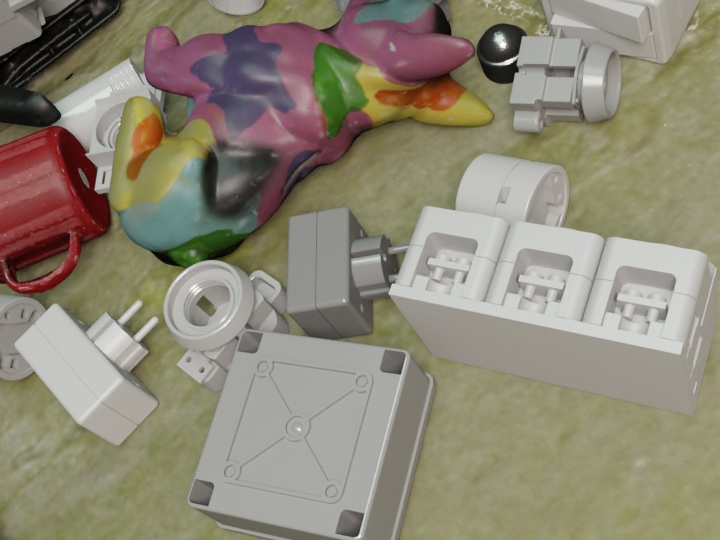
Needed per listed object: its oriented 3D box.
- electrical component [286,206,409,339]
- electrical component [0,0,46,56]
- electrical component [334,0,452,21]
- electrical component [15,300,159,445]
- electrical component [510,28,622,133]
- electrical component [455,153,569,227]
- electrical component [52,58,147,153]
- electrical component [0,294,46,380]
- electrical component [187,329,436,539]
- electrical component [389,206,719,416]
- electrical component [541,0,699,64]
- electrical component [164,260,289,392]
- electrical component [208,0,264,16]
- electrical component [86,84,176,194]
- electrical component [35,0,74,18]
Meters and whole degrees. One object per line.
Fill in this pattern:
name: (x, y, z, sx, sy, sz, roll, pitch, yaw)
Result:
electrical component: (0.000, 0.000, 0.644, 0.077, 0.047, 0.065, -9, 61, 17)
electrical component: (-0.278, -0.225, 0.792, 0.079, 0.063, 0.121, -23, 69, 11)
electrical component: (0.015, -0.225, 0.743, 0.063, 0.079, 0.121, -35, 51, 37)
electrical component: (-0.160, 0.052, 0.680, 0.075, 0.047, 0.083, -46, 57, -6)
electrical component: (0.127, -0.114, 0.654, 0.055, 0.048, 0.066, 7, 78, 27)
electrical component: (0.088, -0.039, 0.626, 0.047, 0.055, 0.055, 19, 72, 32)
electrical component: (-0.180, -0.120, 0.781, 0.081, 0.043, 0.043, -31, 57, 4)
electrical component: (-0.242, 0.042, 0.714, 0.047, 0.055, 0.055, 9, 68, 29)
electrical component: (-0.025, 0.096, 0.598, 0.109, 0.056, 0.108, 6, 66, 24)
electrical component: (0.105, 0.017, 0.568, 0.150, 0.089, 0.061, 11, 69, 26)
electrical component: (0.152, -0.172, 0.665, 0.096, 0.061, 0.061, 21, 73, 29)
electrical component: (-0.084, 0.029, 0.656, 0.058, 0.057, 0.078, 32, 79, 32)
electrical component: (-0.089, -0.237, 0.807, 0.043, 0.043, 0.081, -6, 62, 19)
electrical component: (-0.151, -0.084, 0.739, 0.042, 0.063, 0.081, -7, 62, 17)
electrical component: (-0.230, -0.302, 0.887, 0.105, 0.060, 0.186, -12, 60, 16)
